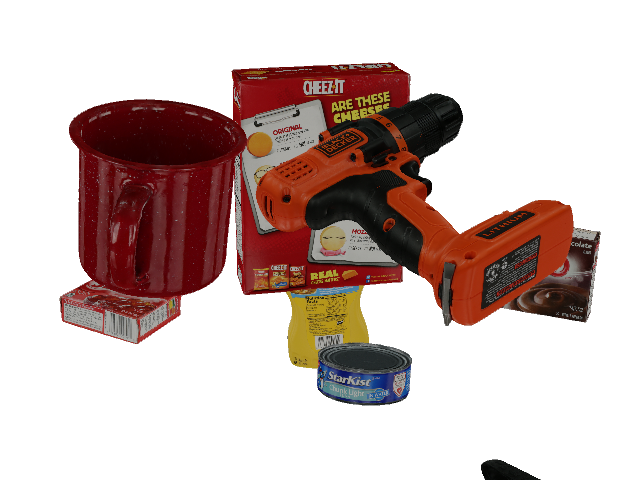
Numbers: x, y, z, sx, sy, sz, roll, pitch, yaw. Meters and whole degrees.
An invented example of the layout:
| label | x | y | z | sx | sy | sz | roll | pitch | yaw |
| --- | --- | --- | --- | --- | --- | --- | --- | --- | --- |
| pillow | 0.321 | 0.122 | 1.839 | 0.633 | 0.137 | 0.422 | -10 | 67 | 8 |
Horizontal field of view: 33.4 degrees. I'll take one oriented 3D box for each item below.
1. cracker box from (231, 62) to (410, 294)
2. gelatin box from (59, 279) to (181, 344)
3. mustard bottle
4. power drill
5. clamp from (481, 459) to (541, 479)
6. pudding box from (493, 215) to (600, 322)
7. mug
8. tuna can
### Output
| label | x | y | z | sx | sy | sz | roll | pitch | yaw |
| --- | --- | --- | --- | --- | --- | --- | --- | --- | --- |
| cracker box | -0.002 | -0.061 | 1.043 | 0.164 | 0.214 | 0.072 | -4 | 21 | -12 |
| gelatin box | -0.187 | 0.061 | 1.003 | 0.089 | 0.030 | 0.073 | 14 | 23 | 23 |
| mustard bottle | 0.004 | 0.052 | 1.239 | 0.096 | 0.192 | 0.058 | -4 | 22 | -1 |
| power drill | 0.077 | -0.030 | 0.731 | 0.184 | 0.057 | 0.188 | -31 | 44 | -28 |
| clamp | 0.211 | 0.241 | 0.839 | 0.210 | 0.036 | 0.164 | 0 | 33 | 25 |
| pudding box | 0.224 | 0.028 | 1.092 | 0.114 | 0.090 | 0.039 | 9 | 23 | 18 |
| mug | -0.090 | -0.016 | 0.568 | 0.093 | 0.081 | 0.117 | 7 | 28 | 0 |
| tuna can | 0.039 | 0.121 | 0.968 | 0.086 | 0.034 | 0.086 | 3 | 11 | -1 |
